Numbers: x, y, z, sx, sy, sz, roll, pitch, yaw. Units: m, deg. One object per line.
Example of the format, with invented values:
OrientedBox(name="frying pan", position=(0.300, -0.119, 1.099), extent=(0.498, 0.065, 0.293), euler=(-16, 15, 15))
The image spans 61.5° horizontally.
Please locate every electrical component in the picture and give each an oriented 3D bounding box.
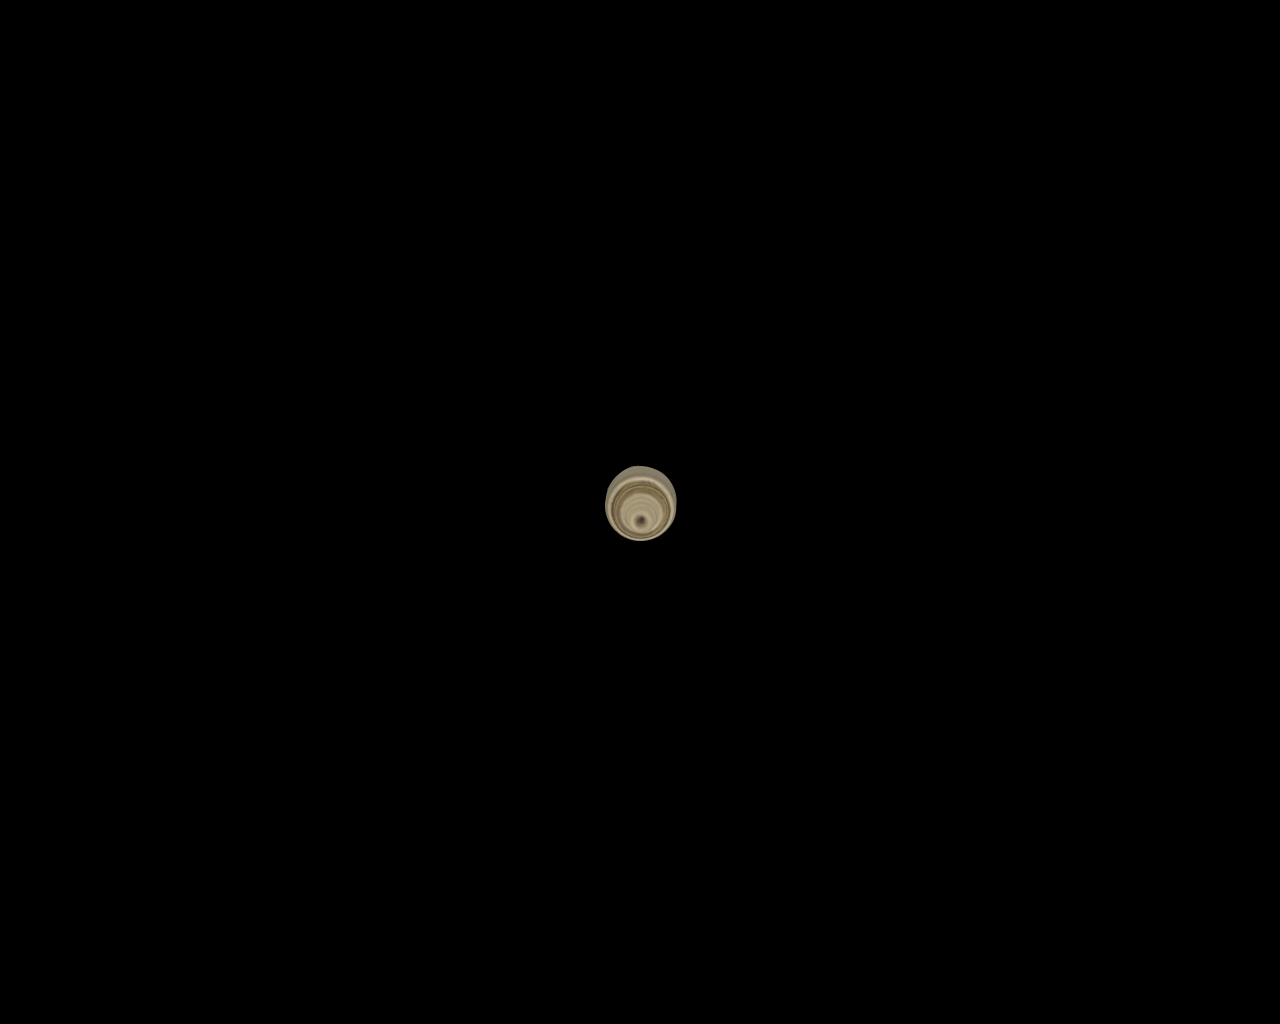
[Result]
OrientedBox(name="electrical component", position=(0.001, -0.003, 0.650), extent=(0.043, 0.043, 0.062), euler=(0, 16, 0))
